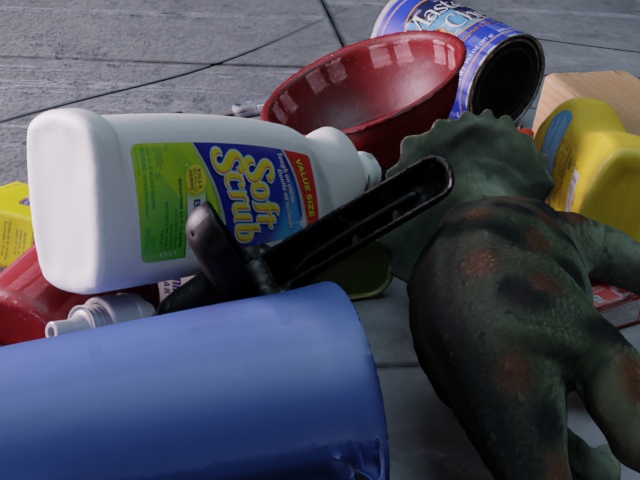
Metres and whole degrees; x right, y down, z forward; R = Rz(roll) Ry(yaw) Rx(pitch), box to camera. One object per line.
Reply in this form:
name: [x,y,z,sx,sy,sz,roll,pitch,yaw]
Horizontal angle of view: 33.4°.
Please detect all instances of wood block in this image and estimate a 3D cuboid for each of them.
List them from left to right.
wood block: [0.267,-0.059,0.883,0.090,0.090,0.206,-5,33,-21]

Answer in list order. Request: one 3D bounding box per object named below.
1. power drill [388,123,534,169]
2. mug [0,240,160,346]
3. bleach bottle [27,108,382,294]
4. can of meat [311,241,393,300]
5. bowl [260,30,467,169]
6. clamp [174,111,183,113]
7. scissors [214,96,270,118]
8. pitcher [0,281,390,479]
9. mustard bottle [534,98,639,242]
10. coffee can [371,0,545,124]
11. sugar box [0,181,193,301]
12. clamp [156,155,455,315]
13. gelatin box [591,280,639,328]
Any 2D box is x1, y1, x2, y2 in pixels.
power drill: [0.078,-0.063,0.884,0.188,0.057,0.184,13,31,10]
mug: [-0.166,0.044,0.641,0.117,0.093,0.081,0,31,27]
bleach bottle: [-0.052,-0.036,0.649,0.068,0.102,0.250,7,14,42]
can of meat: [-0.005,0.001,0.765,0.102,0.057,0.084,-7,36,-20]
bowl: [0.039,-0.097,0.805,0.162,0.055,0.162,-18,30,10]
clamp: [-0.097,-0.045,0.841,0.120,0.039,0.171,11,38,14]
scissors: [-0.054,-0.110,0.916,0.201,0.016,0.096,-17,18,-10]
pitcher: [-0.092,0.103,0.510,0.242,0.149,0.145,-8,65,-16]
mustard bottle: [0.200,-0.055,0.807,0.058,0.096,0.191,4,24,-4]
coffee can: [0.131,-0.175,1.034,0.102,0.103,0.140,-18,39,-35]
sugar box: [-0.149,0.002,0.726,0.176,0.048,0.093,10,13,9]
clamp: [-0.026,0.018,0.602,0.164,0.210,0.036,-16,71,-30]
gelatin box: [0.205,0.031,0.779,0.089,0.030,0.073,-11,35,-28]
